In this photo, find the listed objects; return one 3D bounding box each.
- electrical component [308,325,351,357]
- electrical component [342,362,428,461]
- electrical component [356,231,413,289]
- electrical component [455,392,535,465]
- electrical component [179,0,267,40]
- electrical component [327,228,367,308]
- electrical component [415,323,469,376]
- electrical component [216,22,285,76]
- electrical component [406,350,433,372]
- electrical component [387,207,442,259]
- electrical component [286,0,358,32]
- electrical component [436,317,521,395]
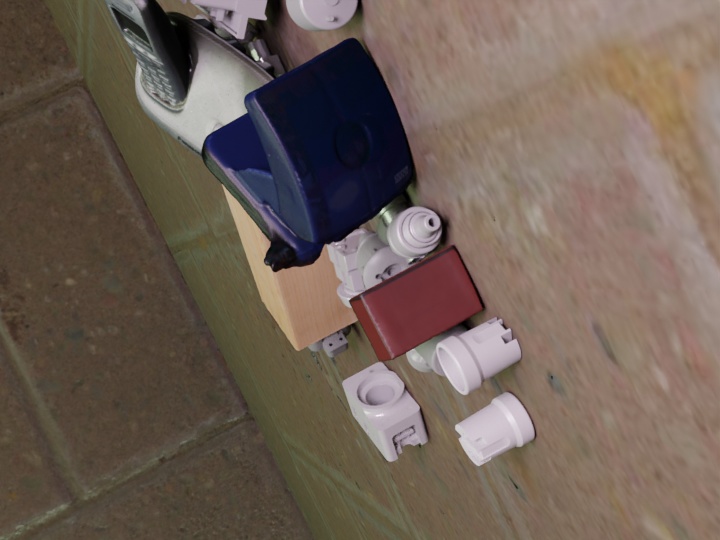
[{"bbox_3d":[-0.043,0.050,1.174,0.078,0.058,0.057,57,168,24],"label":"electrical component"},{"bbox_3d":[0.025,0.142,1.111,0.089,0.050,0.055,47,160,49],"label":"electrical component"},{"bbox_3d":[0.017,-0.010,0.861,0.062,0.048,0.048,-124,13,-55],"label":"electrical component"},{"bbox_3d":[0.099,0.118,0.791,0.040,0.046,0.040,57,166,23],"label":"electrical component"},{"bbox_3d":[-0.121,-0.241,0.861,0.121,0.063,0.078,45,127,52],"label":"electrical component"},{"bbox_3d":[0.000,0.000,0.942,0.066,0.048,0.055,-140,34,-60],"label":"electrical component"},{"bbox_3d":[0.057,0.048,0.825,0.078,0.040,0.040,47,159,49],"label":"electrical component"},{"bbox_3d":[-0.110,-0.184,0.957,0.078,0.058,0.057,-23,92,36],"label":"electrical component"},{"bbox_3d":[0.055,0.068,0.888,0.035,0.035,0.061,60,170,12],"label":"electrical component"},{"bbox_3d":[0.041,-0.028,0.752,0.035,0.035,0.061,63,164,0],"label":"electrical component"},{"bbox_3d":[-0.030,-0.179,0.715,0.040,0.040,0.078,67,166,-17],"label":"electrical component"},{"bbox_3d":[0.082,0.058,0.738,0.040,0.046,0.040,57,166,23],"label":"electrical component"}]
